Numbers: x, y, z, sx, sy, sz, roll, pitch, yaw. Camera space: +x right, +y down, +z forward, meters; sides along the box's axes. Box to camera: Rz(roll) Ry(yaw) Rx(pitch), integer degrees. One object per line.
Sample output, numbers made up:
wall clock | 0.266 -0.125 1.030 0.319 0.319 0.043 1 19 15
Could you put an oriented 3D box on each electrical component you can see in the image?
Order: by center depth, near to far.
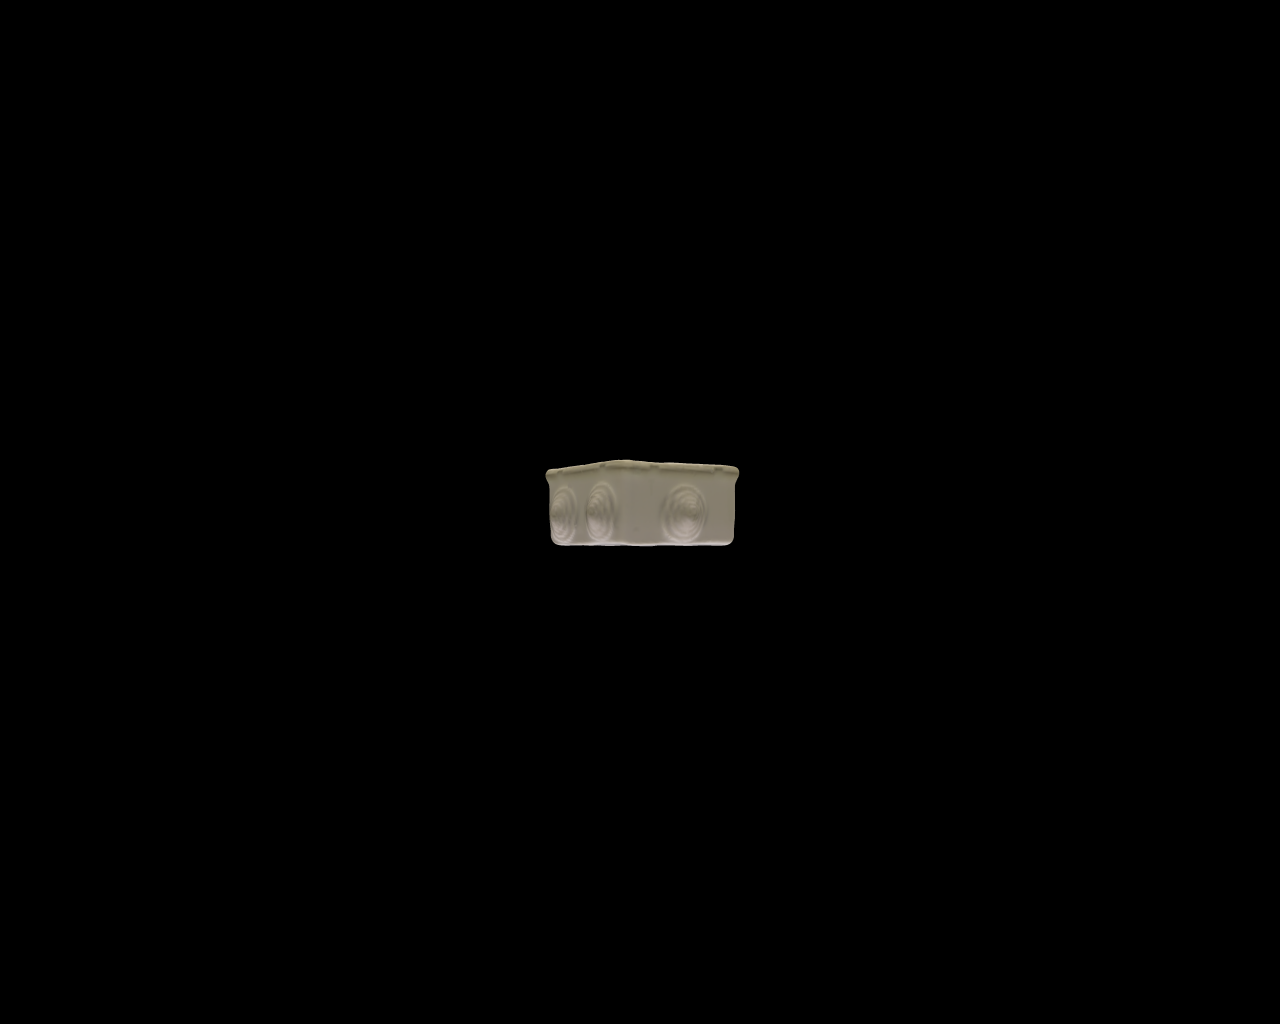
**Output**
electrical component | 0.001 -0.003 0.650 0.100 0.048 0.099 2 -3 -36
